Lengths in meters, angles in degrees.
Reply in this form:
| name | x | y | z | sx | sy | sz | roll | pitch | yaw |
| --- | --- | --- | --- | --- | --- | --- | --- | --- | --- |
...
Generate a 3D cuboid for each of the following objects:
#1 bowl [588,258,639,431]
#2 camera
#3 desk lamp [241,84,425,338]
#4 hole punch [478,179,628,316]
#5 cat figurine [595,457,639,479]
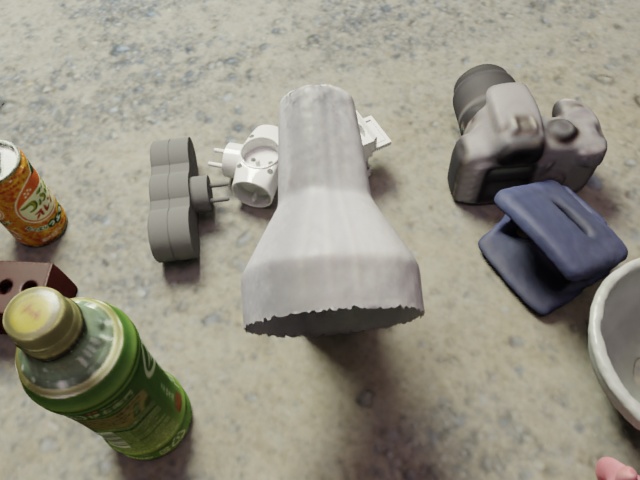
| name | x | y | z | sx | sy | sz | roll | pitch | yaw |
| --- | --- | --- | --- | --- | --- | --- | --- | --- | --- |
| bowl | 0.290 | 0.099 | 0.460 | 0.167 | 0.075 | 0.167 | -1 | 59 | 1 |
| camera | 0.197 | -0.120 | 0.580 | 0.143 | 0.101 | 0.136 | -6 | 59 | -2 |
| desk lamp | 0.004 | 0.002 | 0.446 | 0.118 | 0.214 | 0.203 | -5 | 59 | -1 |
| hole punch | 0.212 | -0.007 | 0.517 | 0.101 | 0.091 | 0.108 | -29 | 62 | -15 |
| cat figurine | 0.246 | 0.196 | 0.377 | 0.127 | 0.118 | 0.067 | 37 | 67 | 21 |
